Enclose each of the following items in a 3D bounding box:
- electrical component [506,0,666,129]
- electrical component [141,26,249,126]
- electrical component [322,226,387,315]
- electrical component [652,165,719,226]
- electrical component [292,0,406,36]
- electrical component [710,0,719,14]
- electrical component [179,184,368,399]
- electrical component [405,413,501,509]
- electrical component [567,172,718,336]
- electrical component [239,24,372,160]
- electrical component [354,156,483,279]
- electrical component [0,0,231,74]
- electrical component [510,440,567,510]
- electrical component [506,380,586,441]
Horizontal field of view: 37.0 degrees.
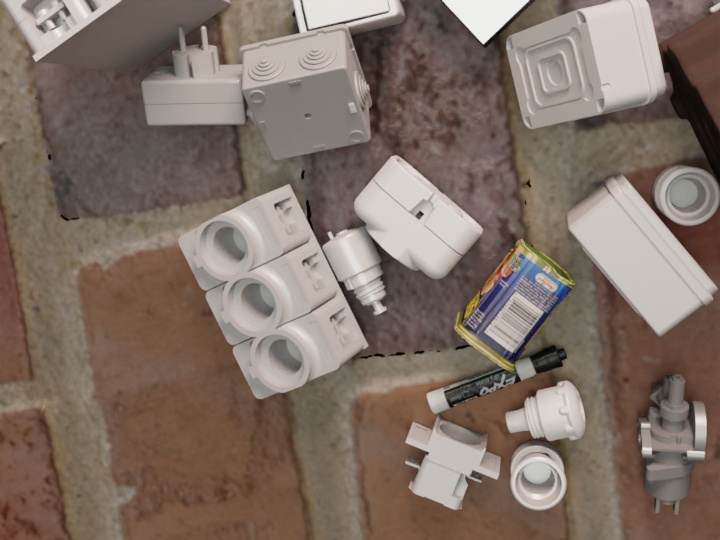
[{"bbox_3d":[0.168,-0.153,0.806,0.057,0.113,0.078,-17,97,-22],"label":"electrical component"},{"bbox_3d":[-0.132,-0.160,0.874,0.083,0.047,0.075,0,116,8],"label":"electrical component"},{"bbox_3d":[0.000,0.000,0.891,0.040,0.040,0.078,-25,94,11],"label":"electrical component"},{"bbox_3d":[0.253,-0.059,0.838,0.045,0.055,0.045,1,98,8],"label":"electrical component"},{"bbox_3d":[-0.005,-0.221,0.850,0.096,0.061,0.061,-12,96,10],"label":"electrical component"},{"bbox_3d":[0.289,-0.220,0.809,0.079,0.043,0.077,-31,93,-15],"label":"electrical component"},{"bbox_3d":[-0.073,0.020,0.881,0.089,0.062,0.150,-24,94,30],"label":"electrical component"},{"bbox_3d":[0.074,0.162,0.903,0.081,0.042,0.063,21,104,6],"label":"electrical component"},{"bbox_3d":[0.213,-0.015,0.824,0.056,0.109,0.108,-40,91,14],"label":"electrical component"},{"bbox_3d":[-0.041,-0.137,0.850,0.100,0.099,0.048,-10,52,9],"label":"electrical component"},{"bbox_3d":[0.045,-0.040,0.872,0.095,0.054,0.059,41,101,1],"label":"electrical component"},{"bbox_3d":[-0.180,-0.207,0.814,0.105,0.186,0.060,-32,92,11],"label":"electrical component"},{"bbox_3d":[0.146,0.167,0.885,0.045,0.055,0.045,1,97,8],"label":"electrical component"},{"bbox_3d":[0.152,0.119,0.884,0.062,0.048,0.048,-14,96,17],"label":"electrical component"}]
